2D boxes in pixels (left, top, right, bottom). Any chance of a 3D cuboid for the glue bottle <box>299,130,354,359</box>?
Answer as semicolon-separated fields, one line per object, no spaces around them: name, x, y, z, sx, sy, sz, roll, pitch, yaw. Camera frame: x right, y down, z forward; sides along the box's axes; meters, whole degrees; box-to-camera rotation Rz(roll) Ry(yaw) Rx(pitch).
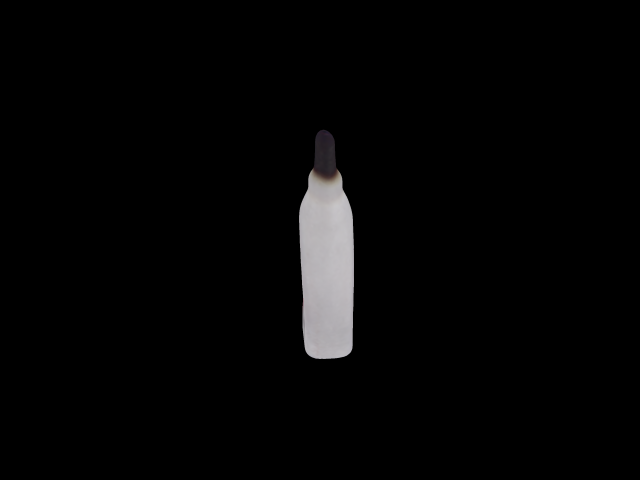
glue bottle;0.004;0.001;0.400;0.037;0.173;0.078;-4;39;-4
